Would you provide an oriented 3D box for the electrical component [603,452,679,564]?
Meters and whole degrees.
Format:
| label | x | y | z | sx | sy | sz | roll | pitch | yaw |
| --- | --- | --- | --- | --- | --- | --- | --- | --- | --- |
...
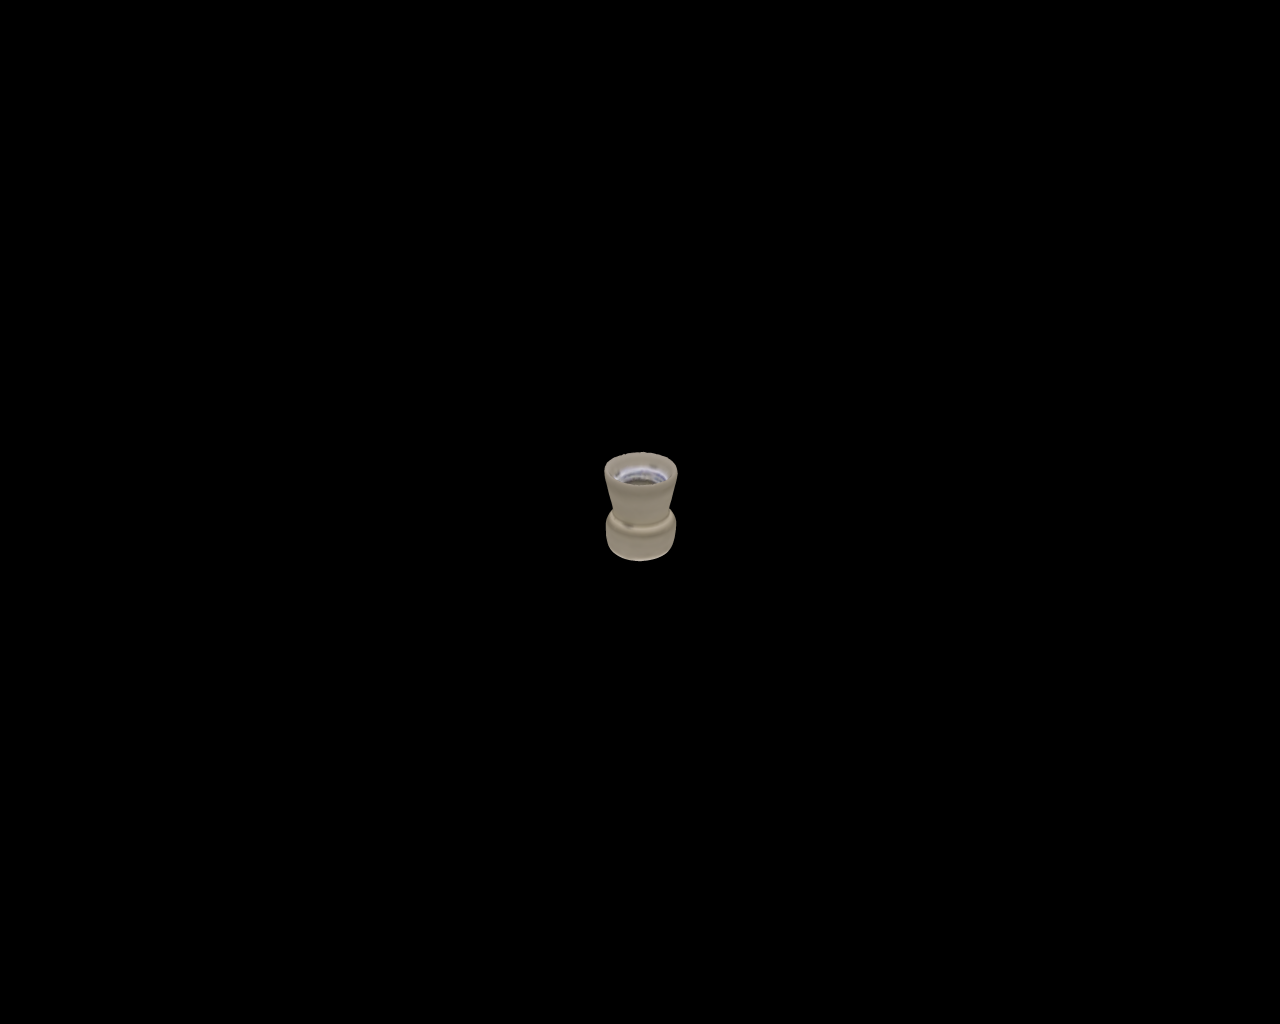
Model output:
| label | x | y | z | sx | sy | sz | roll | pitch | yaw |
| --- | --- | --- | --- | --- | --- | --- | --- | --- | --- |
| electrical component | 0.001 | -0.003 | 0.650 | 0.045 | 0.055 | 0.045 | 0 | 30 | 0 |
